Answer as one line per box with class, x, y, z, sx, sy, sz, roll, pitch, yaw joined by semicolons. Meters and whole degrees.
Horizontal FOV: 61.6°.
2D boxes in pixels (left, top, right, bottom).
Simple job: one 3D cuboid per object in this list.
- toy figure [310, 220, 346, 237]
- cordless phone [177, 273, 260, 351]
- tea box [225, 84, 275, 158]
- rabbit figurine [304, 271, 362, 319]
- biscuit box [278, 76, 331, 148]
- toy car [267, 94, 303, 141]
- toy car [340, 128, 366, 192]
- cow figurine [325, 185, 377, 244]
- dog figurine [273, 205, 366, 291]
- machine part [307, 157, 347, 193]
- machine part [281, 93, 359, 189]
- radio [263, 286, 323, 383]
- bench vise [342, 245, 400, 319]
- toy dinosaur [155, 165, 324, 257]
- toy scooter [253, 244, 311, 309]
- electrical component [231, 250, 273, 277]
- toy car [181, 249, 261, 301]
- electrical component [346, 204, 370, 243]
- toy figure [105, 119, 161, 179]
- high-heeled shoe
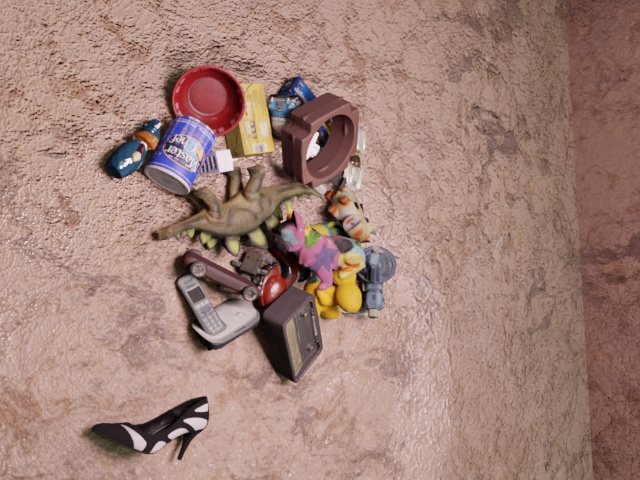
toy figure;-0.003;-0.008;1.441;0.180;0.089;0.082;-6;86;-40
cordless phone;-0.240;0.147;1.235;0.146;0.089;0.184;-29;90;-39
tea box;-0.178;-0.287;1.298;0.098;0.068;0.169;-14;97;-44
rabbit figurine;0.049;0.142;1.430;0.122;0.173;0.162;23;78;-36
biscuit box;-0.027;-0.341;1.446;0.202;0.059;0.063;46;60;-32
toy car;-0.074;-0.295;1.347;0.161;0.109;0.103;25;75;-70
toy car;0.092;-0.240;1.557;0.073;0.056;0.201;14;80;-42
cow figurine;0.083;-0.065;1.458;0.127;0.085;0.195;43;17;-26
dog figurine;-0.007;0.004;1.312;0.191;0.109;0.219;-29;111;-7
machine part;0.011;-0.178;1.446;0.084;0.139;0.039;-48;164;-38
machine part;0.000;-0.246;1.331;0.201;0.087;0.201;-35;146;-29
radio;-0.063;0.233;1.336;0.131;0.073;0.229;-44;143;-36
bench vise;0.153;0.099;1.528;0.240;0.129;0.223;83;23;-60
toy dinosaur;-0.172;-0.076;1.283;0.471;0.105;0.198;-26;116;-33
toy scooter;-0.106;0.081;1.352;0.184;0.075;0.135;-44;118;-37
electrical component;-0.165;0.055;1.301;0.021;0.094;0.063;96;13;-60
toy car;-0.224;0.085;1.220;0.202;0.089;0.053;31;92;-30
electrical component;0.103;-0.045;1.567;0.075;0.048;0.119;-13;98;-42
toy figure;-0.380;-0.191;1.114;0.154;0.064;0.057;-57;166;-31
high-heeled shoe;-0.341;0.371;1.129;0.248;0.086;0.145;37;60;-39
